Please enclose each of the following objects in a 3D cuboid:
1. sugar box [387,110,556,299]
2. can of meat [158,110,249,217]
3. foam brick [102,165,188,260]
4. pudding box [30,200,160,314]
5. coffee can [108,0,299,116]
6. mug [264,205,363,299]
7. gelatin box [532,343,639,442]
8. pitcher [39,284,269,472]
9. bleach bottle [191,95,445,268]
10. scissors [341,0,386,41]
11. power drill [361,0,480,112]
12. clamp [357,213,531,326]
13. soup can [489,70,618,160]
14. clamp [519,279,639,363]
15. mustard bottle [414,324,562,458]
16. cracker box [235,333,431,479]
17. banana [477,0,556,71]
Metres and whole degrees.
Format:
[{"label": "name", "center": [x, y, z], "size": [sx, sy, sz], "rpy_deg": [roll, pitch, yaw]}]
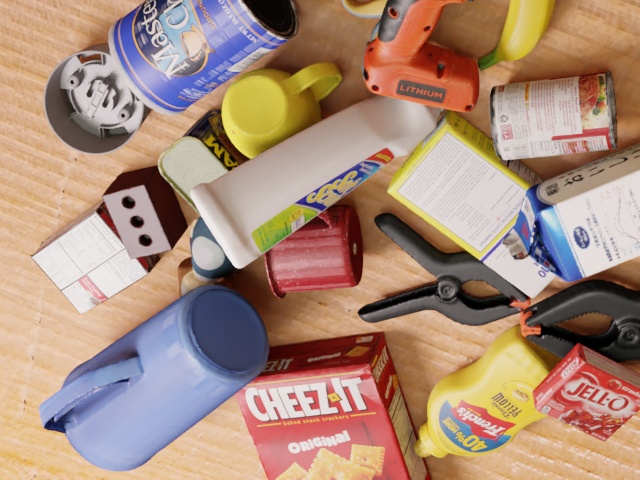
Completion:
[{"label": "sugar box", "center": [0.161, -0.033, 1.000], "size": [0.176, 0.048, 0.093], "rpy_deg": [35, 121, -8]}, {"label": "can of meat", "center": [-0.096, -0.069, 1.033], "size": [0.058, 0.083, 0.102], "rpy_deg": [-37, 103, 29]}, {"label": "foam brick", "center": [-0.179, -0.029, 1.098], "size": [0.053, 0.051, 0.078], "rpy_deg": [-12, 113, 22]}, {"label": "pudding box", "center": [-0.243, 0.019, 1.152], "size": [0.114, 0.039, 0.090], "rpy_deg": [-30, 105, 26]}, {"label": "coffee can", "center": [-0.105, -0.190, 0.958], "size": [0.140, 0.102, 0.103], "rpy_deg": [-29, 107, 27]}, {"label": "mug", "center": [-0.007, 0.001, 1.037], "size": [0.081, 0.093, 0.117], "rpy_deg": [-5, 141, 13]}, {"label": "gelatin box", "center": [0.259, 0.147, 1.018], "size": [0.089, 0.030, 0.073], "rpy_deg": [26, 121, -19]}, {"label": "pitcher", "center": [-0.170, 0.143, 1.107], "size": [0.145, 0.149, 0.243], "rpy_deg": [41, 132, -13]}, {"label": "bleach bottle", "center": [0.012, -0.074, 0.946], "size": [0.250, 0.102, 0.068], "rpy_deg": [-33, 73, -6]}, {"label": "scissors", "center": [0.113, -0.198, 0.919], "size": [0.202, 0.016, 0.096], "rpy_deg": [6, 127, 27]}, {"label": "power drill", "center": [0.117, -0.193, 0.866], "size": [0.184, 0.057, 0.188], "rpy_deg": [13, 137, -1]}, {"label": "clamp", "center": [0.119, 0.050, 1.060], "size": [0.171, 0.039, 0.120], "rpy_deg": [21, 123, 4]}, {"label": "soup can", "center": [0.205, -0.108, 0.932], "size": [0.102, 0.068, 0.068], "rpy_deg": [-5, 116, 19]}, {"label": "clamp", "center": [0.299, 0.090, 1.020], "size": [0.210, 0.036, 0.164], "rpy_deg": [-5, 117, 9]}, {"label": "mustard bottle", "center": [0.168, 0.171, 1.101], "size": [0.096, 0.058, 0.192], "rpy_deg": [40, 122, -14]}, {"label": "cracker box", "center": [0.016, 0.217, 1.163], "size": [0.164, 0.072, 0.213], "rpy_deg": [-10, 114, 21]}, {"label": "banana", "center": [0.164, -0.233, 0.894], "size": [0.070, 0.037, 0.198], "rpy_deg": [2, 118, 13]}]
